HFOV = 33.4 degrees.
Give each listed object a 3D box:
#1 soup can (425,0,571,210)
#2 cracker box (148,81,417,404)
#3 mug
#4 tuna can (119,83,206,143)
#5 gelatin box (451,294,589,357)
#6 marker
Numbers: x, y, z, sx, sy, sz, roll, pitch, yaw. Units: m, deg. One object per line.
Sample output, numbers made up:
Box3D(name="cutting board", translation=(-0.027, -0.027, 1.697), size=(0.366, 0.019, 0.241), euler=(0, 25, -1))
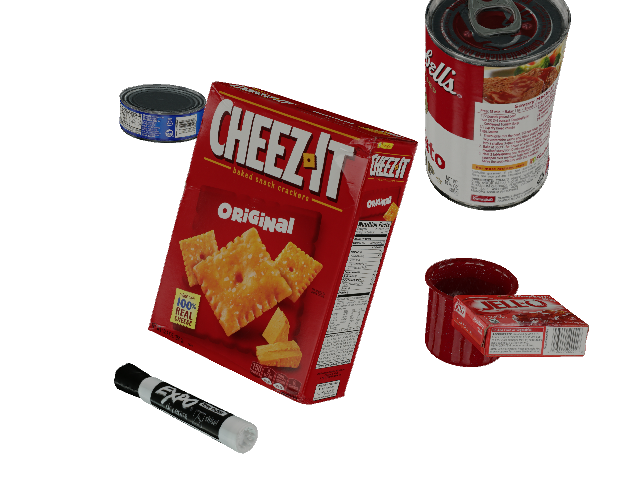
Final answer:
Box3D(name="soup can", translation=(0.087, -0.073, 0.539), size=(0.068, 0.068, 0.102), euler=(0, -40, 5))
Box3D(name="cracker box", translation=(-0.035, 0.000, 0.841), size=(0.164, 0.214, 0.072), euler=(22, 13, 31))
Box3D(name="mug", translation=(0.147, 0.069, 1.091), size=(0.093, 0.081, 0.117), euler=(-3, 28, -10))
Box3D(name="tuna can", translation=(-0.158, -0.127, 1.069), size=(0.086, 0.034, 0.086), euler=(5, 26, -3))
Box3D(name="gelatin box", translation=(0.159, 0.067, 0.861), size=(0.089, 0.030, 0.073), euler=(1, 16, -14))
Box3D(name="marker", translation=(-0.088, 0.103, 0.668), size=(0.121, 0.020, 0.020), euler=(18, 11, 39))
